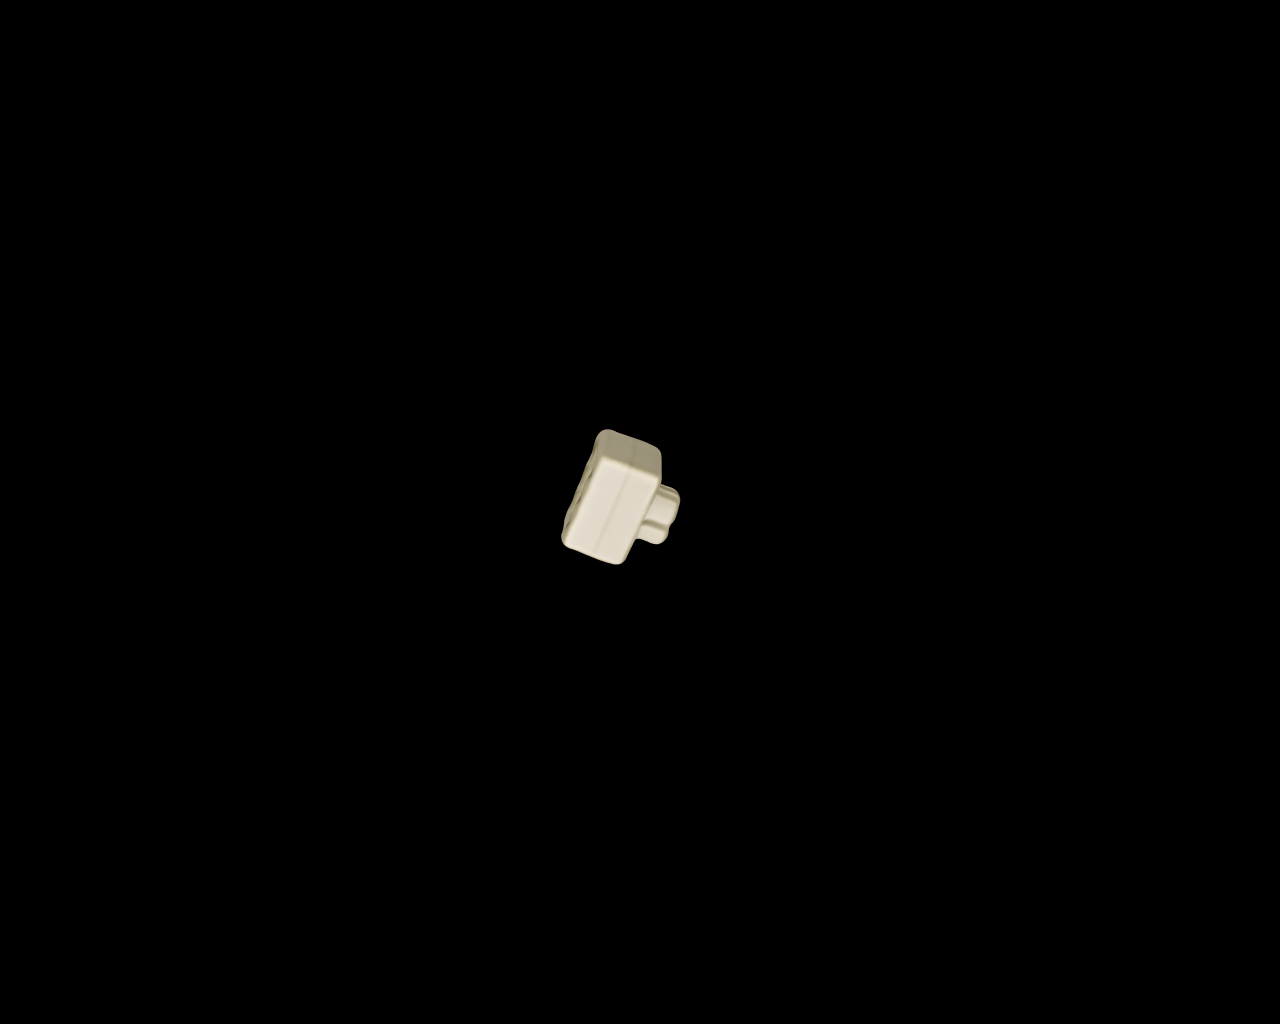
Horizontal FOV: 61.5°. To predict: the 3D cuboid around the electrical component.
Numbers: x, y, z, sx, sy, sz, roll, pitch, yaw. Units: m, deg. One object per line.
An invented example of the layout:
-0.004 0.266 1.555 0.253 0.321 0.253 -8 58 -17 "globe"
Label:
0.001 -0.003 0.650 0.077 0.065 0.047 20 24 -9 "electrical component"
